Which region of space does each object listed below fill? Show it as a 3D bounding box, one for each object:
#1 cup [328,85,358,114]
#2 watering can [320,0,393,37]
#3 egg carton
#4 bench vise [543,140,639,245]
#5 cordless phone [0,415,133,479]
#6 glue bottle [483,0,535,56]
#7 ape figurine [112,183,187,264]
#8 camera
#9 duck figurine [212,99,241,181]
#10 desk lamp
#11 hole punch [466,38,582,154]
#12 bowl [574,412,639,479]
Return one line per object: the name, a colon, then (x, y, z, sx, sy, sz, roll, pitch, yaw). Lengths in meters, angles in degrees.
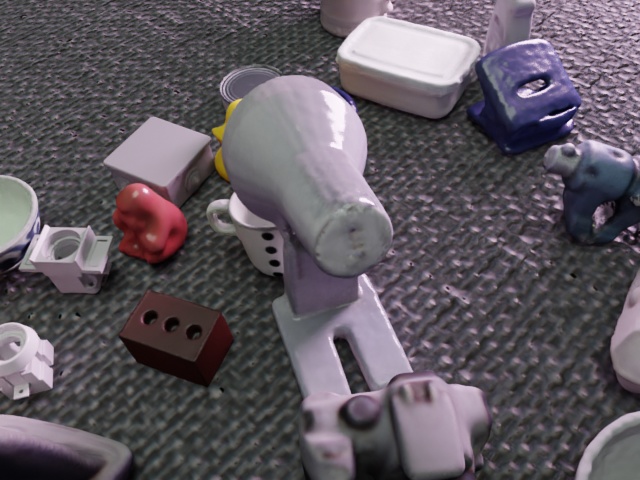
cup: (-0.008, -0.118, 0.640, 0.092, 0.095, 0.117, -15, 52, -8)
watering can: (0.038, -0.392, 0.790, 0.172, 0.194, 0.101, 1, 52, 5)
egg carton: (0.312, 0.075, 0.484, 0.107, 0.069, 0.150, 24, 57, 21)
bench vise: (0.320, -0.074, 0.505, 0.207, 0.220, 0.121, -9, 52, -3)
cordless phone: (-0.224, 0.144, 0.389, 0.147, 0.185, 0.094, 7, 53, 10)
glue bottle: (0.239, -0.282, 0.704, 0.037, 0.173, 0.078, -7, 52, -2)
ape figurine: (-0.176, -0.021, 0.575, 0.076, 0.092, 0.077, -21, 53, -12)
camera: (0.059, 0.172, 0.402, 0.143, 0.101, 0.136, -6, 52, -1)
duck figurine: (-0.076, -0.123, 0.654, 0.105, 0.086, 0.077, -28, 55, -18)
desk lamp: (0.004, 0.002, 0.469, 0.118, 0.214, 0.203, -18, 53, -10)
hole punch: (0.242, -0.169, 0.667, 0.109, 0.091, 0.101, -22, 53, -13)
bowl: (0.245, 0.206, 0.381, 0.167, 0.075, 0.167, -2, 52, 2)
